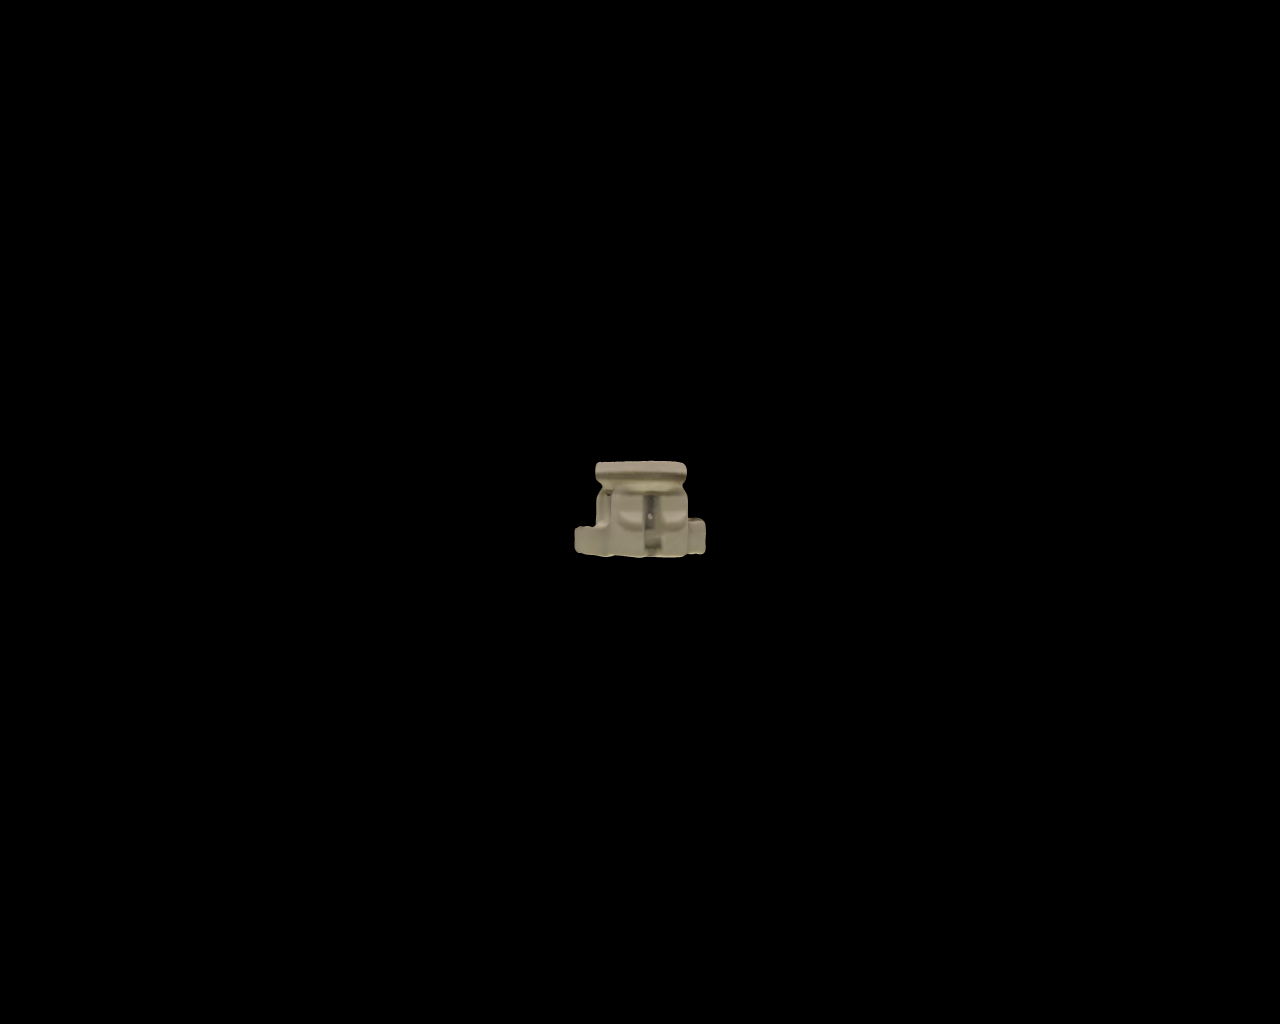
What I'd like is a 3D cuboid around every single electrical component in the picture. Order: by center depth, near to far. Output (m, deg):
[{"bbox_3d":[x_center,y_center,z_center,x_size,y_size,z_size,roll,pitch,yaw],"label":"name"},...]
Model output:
[{"bbox_3d":[0.001,-0.003,0.650,0.078,0.057,0.058,0,0,-17],"label":"electrical component"}]
